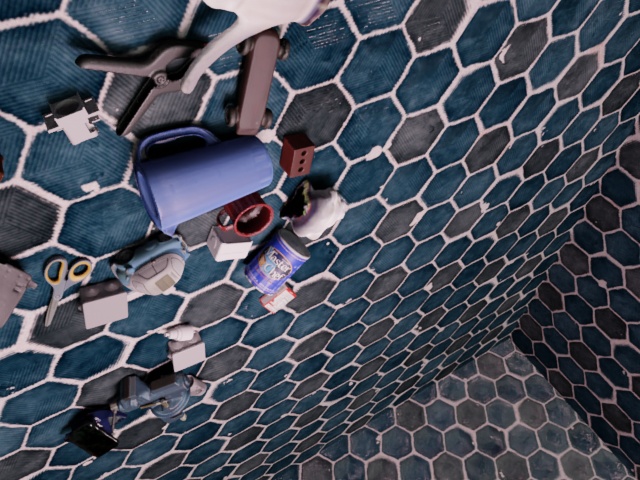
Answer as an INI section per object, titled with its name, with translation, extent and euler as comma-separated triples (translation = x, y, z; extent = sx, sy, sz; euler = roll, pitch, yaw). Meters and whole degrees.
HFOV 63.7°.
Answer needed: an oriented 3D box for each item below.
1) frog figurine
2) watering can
[frog figurine]
translation = 0.004, -0.063, 1.250
extent = 0.158, 0.124, 0.137
euler = 19, 98, -38
[watering can]
translation = -0.093, -0.379, 0.791
extent = 0.225, 0.106, 0.340
euler = -6, 134, -39
